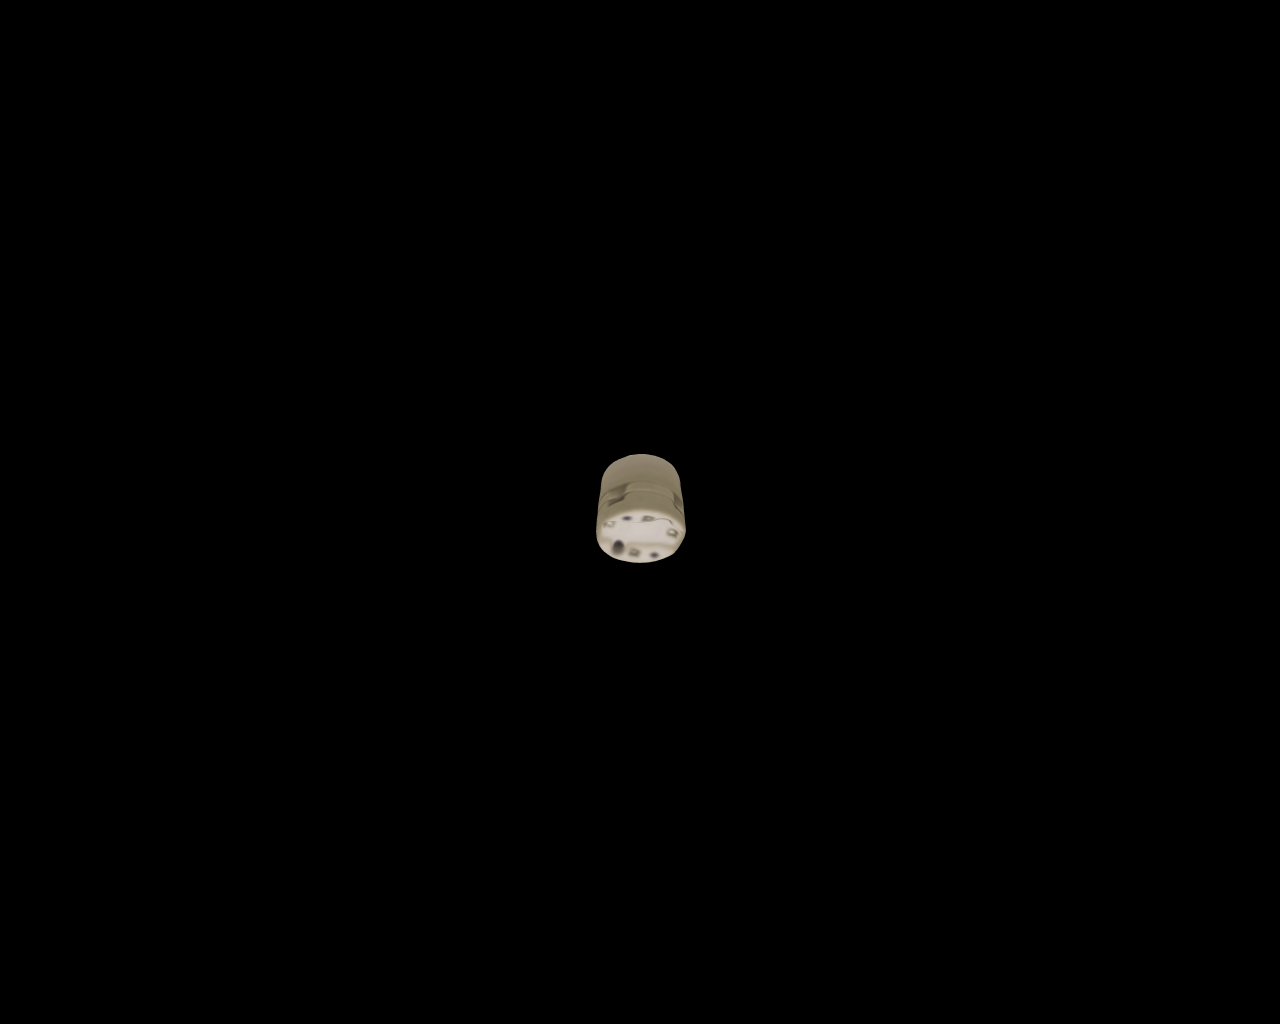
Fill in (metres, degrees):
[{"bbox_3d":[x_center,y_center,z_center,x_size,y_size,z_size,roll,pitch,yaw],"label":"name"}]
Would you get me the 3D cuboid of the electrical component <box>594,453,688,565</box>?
[{"bbox_3d":[0.001,-0.003,0.650,0.055,0.047,0.055,0,-39,0],"label":"electrical component"}]
